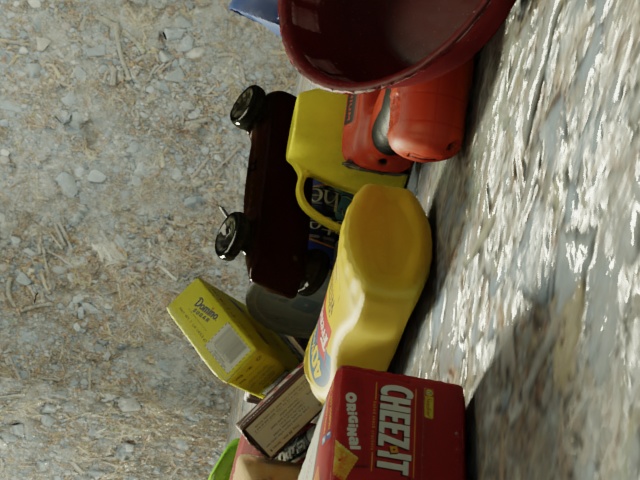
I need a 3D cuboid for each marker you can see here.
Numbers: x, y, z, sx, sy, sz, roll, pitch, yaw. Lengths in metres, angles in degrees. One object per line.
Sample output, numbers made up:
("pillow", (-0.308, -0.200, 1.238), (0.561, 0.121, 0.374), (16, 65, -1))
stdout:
("marker", (-0.018, 0.173, 0.888), (0.121, 0.020, 0.020), (-37, 29, 28))

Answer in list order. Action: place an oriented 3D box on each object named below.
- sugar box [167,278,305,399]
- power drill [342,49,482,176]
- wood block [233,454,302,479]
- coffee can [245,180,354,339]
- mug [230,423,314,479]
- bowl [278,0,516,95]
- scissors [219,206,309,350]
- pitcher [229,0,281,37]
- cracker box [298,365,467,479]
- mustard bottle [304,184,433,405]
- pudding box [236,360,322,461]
("sugar box", (-0.056, 0.100, 0.951), (0.048, 0.093, 0.176), (-45, -29, 6))
("power drill", (0.060, -0.127, 0.704), (0.188, 0.057, 0.184), (127, 152, -79))
("wood block", (-0.021, 0.214, 0.775), (0.206, 0.090, 0.091), (133, 148, -81))
("coffee can", (-0.006, 0.001, 0.937), (0.103, 0.102, 0.140), (106, 172, -52))
("mug", (-0.029, 0.203, 0.959), (0.117, 0.093, 0.081), (5, 79, 54))
("bowl", (0.054, -0.143, 0.573), (0.162, 0.055, 0.162), (-19, 60, 37))
("scissors", (-0.031, 0.056, 0.983), (0.201, 0.016, 0.096), (49, -164, -45))
("pitcher", (0.022, -0.284, 0.919), (0.149, 0.144, 0.243), (30, 102, 47))
("cracker box", (0.015, 0.191, 0.532), (0.214, 0.072, 0.164), (104, 174, -48))
("mustard bottle", (0.026, 0.058, 0.727), (0.192, 0.058, 0.096), (105, 169, -48))
("pudding box", (-0.015, 0.126, 0.864), (0.113, 0.039, 0.090), (-45, -1, -10))
